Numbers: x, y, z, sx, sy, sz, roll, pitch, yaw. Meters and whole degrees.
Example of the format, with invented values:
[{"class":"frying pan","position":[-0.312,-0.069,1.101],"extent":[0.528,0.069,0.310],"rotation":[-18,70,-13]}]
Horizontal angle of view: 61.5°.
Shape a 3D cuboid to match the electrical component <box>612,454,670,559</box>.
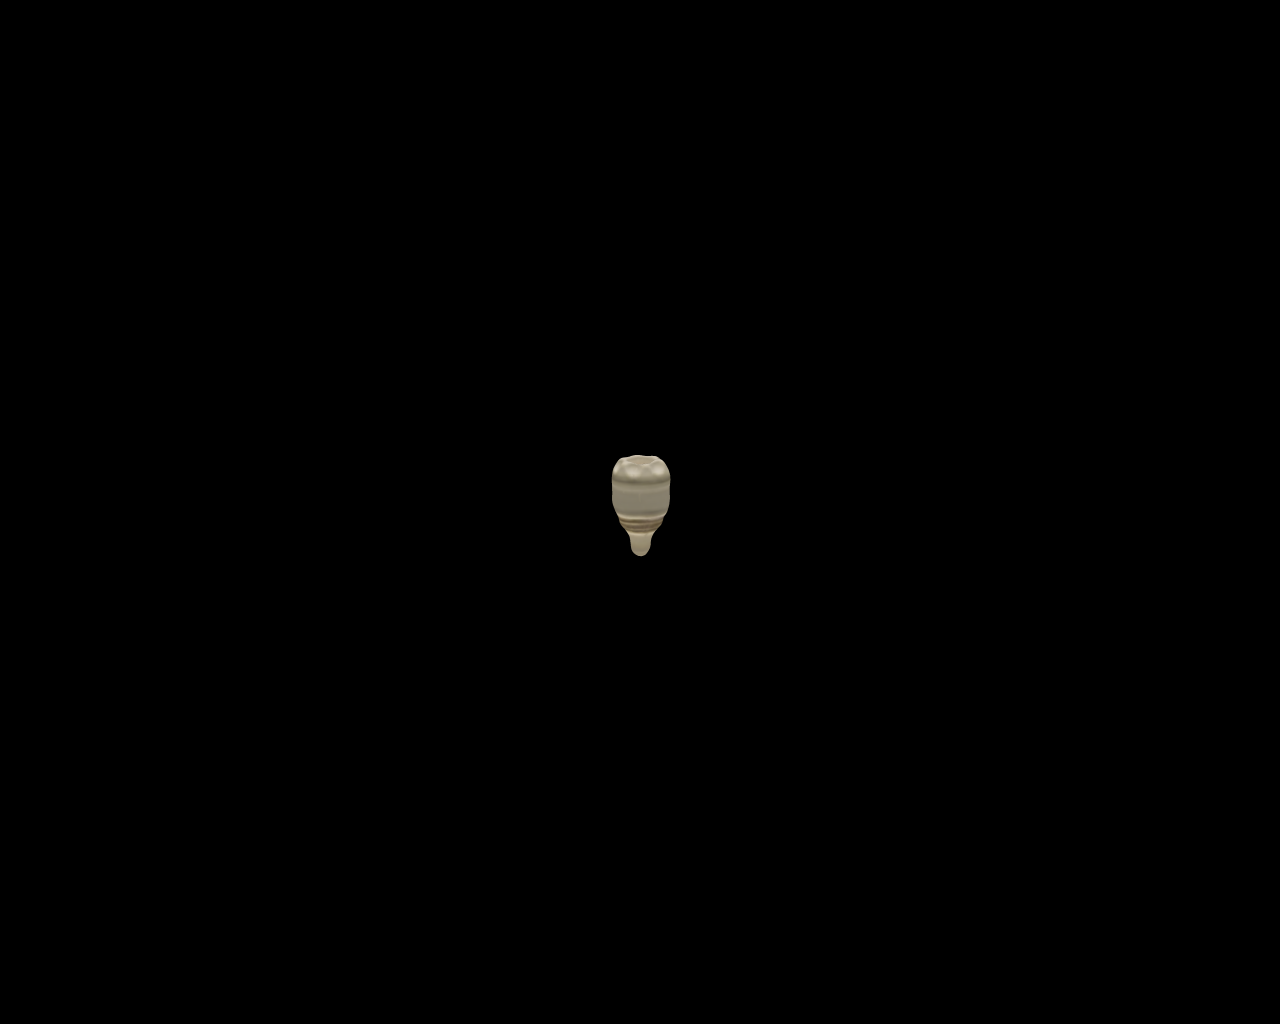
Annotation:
[{"class":"electrical component","position":[0.001,-0.003,0.650],"extent":[0.035,0.061,0.035],"rotation":[0,14,0]}]
